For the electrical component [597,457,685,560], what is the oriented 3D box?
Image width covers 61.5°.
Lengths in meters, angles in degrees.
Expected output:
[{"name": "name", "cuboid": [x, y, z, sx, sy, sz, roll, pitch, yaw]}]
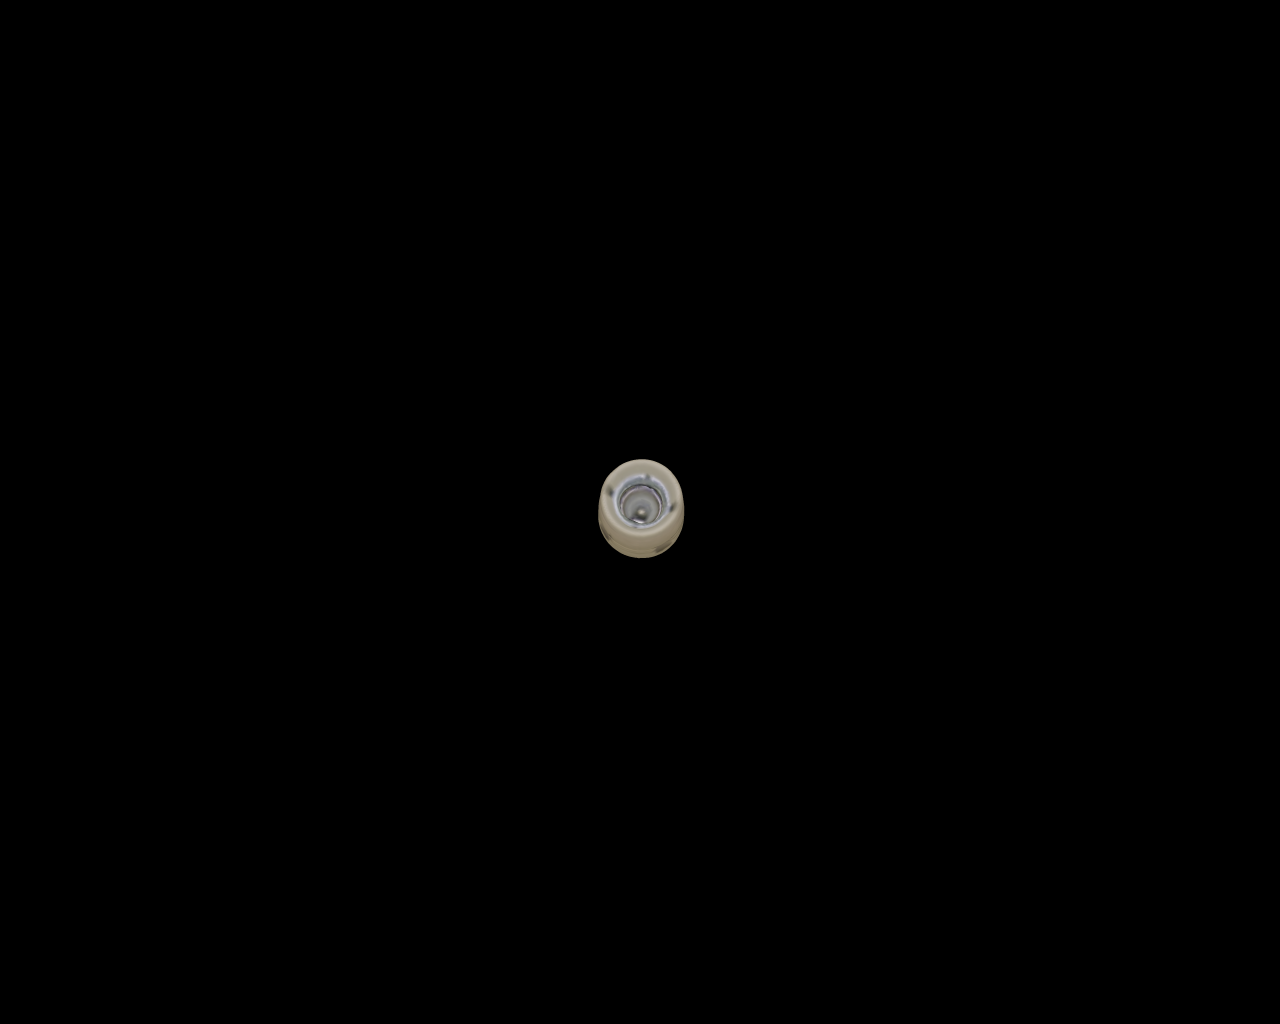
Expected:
[{"name": "electrical component", "cuboid": [0.001, -0.003, 0.650, 0.055, 0.055, 0.047, 0, -15, 0]}]
